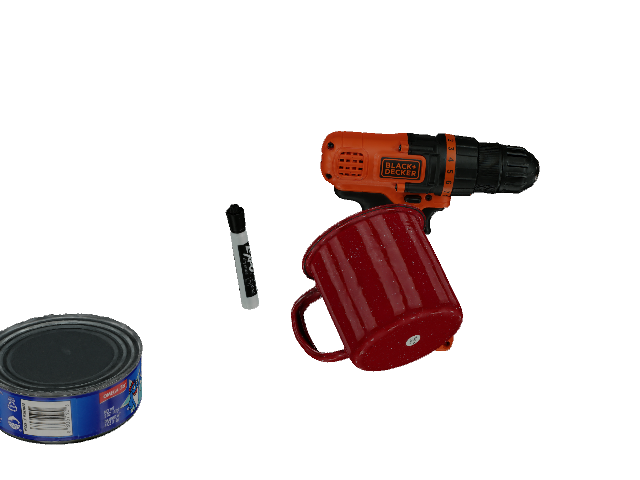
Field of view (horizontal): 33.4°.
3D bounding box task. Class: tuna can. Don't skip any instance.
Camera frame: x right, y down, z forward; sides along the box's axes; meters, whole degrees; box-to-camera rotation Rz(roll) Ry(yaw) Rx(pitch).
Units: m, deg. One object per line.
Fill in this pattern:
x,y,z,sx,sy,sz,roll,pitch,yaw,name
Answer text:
-0.140,0.074,0.581,0.086,0.034,0.086,2,24,-1,tuna can

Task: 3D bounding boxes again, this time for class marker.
-0.081,0.017,1.111,0.020,0.121,0.020,-5,30,3,marker

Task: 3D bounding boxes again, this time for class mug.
0.034,0.041,0.722,0.117,0.081,0.093,-29,-27,10,mug

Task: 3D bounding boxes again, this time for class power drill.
0.087,-0.001,0.920,0.184,0.188,0.057,5,16,1,power drill
